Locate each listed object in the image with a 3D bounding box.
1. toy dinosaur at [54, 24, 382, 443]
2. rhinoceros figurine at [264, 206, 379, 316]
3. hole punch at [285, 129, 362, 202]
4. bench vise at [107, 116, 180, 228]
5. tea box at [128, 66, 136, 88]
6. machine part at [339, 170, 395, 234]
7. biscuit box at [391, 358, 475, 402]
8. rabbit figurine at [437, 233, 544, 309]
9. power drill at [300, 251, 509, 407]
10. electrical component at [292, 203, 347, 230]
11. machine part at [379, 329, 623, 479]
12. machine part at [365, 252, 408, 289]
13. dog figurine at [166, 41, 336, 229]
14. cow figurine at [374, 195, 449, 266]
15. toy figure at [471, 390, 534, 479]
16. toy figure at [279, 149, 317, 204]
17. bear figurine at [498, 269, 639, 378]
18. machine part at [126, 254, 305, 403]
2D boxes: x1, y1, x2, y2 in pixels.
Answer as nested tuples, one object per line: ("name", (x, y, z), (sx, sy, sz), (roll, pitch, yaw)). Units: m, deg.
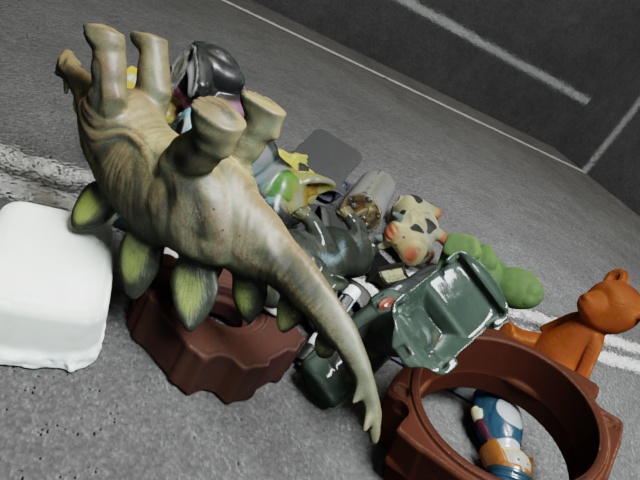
("toy dinosaur", (-0.105, -0.035, 0.458), (0.472, 0.198, 0.105), (39, 31, 25))
("rhinoceros figurine", (-0.008, 0.025, 0.598), (0.190, 0.073, 0.112), (-16, 76, -53))
("hole punch", (0.001, -0.126, 1.002), (0.142, 0.092, 0.116), (37, 55, 8))
("bench vise", (-0.200, -0.089, 0.694), (0.223, 0.129, 0.241), (33, 46, -15))
("tea box", (-0.287, -0.209, 0.856), (0.098, 0.068, 0.170), (22, 28, -13))
("machine part", (0.089, -0.073, 0.984), (0.079, 0.079, 0.243), (31, 26, 1))
("biscuit box", (0.165, 0.149, 0.692), (0.203, 0.059, 0.063), (29, 28, -2))
("rabbit figurine", (0.273, 0.071, 0.880), (0.170, 0.121, 0.159), (21, 2, 15))
("power drill", (0.091, 0.074, 0.543), (0.232, 0.207, 0.086), (-35, 93, -23))
("electrical component", (-0.002, -0.002, 0.794), (0.134, 0.058, 0.115), (6, 37, -38))
("machine part", (0.172, 0.185, 0.529), (0.201, 0.087, 0.201), (28, 38, 28))
("machine part", (0.085, 0.031, 0.846), (0.084, 0.039, 0.139), (-15, 52, -44))
("dog figurine", (-0.084, -0.111, 0.646), (0.219, 0.108, 0.191), (23, 58, -37))
("cow figurine", (0.163, -0.021, 0.961), (0.127, 0.085, 0.195), (30, 28, -12))
("toy figure", (0.201, 0.228, 0.597), (0.064, 0.057, 0.154), (3, 29, 5))
("toy figure", (-0.085, -0.104, 0.864), (0.180, 0.082, 0.089), (21, 46, -32))
("bear figurine", (0.379, 0.128, 0.791), (0.132, 0.195, 0.120), (17, 32, -22))
("machine part", (-0.101, 0.080, 0.553), (0.179, 0.056, 0.179), (24, 27, -13))
